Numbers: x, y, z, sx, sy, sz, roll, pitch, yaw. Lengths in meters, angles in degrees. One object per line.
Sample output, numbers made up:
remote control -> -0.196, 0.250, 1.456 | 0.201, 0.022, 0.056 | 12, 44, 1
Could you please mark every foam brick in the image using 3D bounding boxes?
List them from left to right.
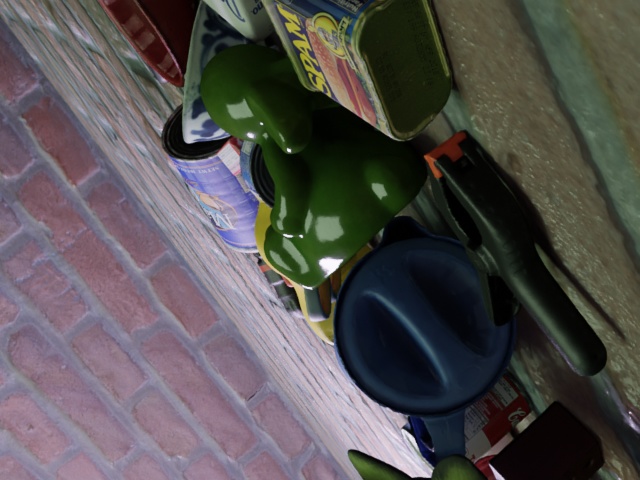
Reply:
foam brick -> 0.187, 0.184, 0.878 | 0.051, 0.078, 0.053 | 42, 169, 38

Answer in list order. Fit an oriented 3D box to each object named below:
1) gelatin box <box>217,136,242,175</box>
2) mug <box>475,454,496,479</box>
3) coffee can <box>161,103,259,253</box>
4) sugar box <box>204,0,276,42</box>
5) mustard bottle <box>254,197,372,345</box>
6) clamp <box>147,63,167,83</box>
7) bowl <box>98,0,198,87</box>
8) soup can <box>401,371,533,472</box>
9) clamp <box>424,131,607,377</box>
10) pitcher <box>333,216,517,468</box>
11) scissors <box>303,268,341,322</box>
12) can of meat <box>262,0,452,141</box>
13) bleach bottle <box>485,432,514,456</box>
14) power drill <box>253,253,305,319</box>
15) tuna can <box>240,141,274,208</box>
gelatin box -> -0.050, -0.093, 0.933 | 0.030, 0.073, 0.089 | 52, 170, -5
mug -> 0.175, 0.229, 0.954 | 0.093, 0.117, 0.082 | 68, 152, 20
coffee can -> -0.082, -0.070, 1.066 | 0.103, 0.102, 0.140 | 41, 166, 44
sugar box -> -0.076, -0.215, 0.698 | 0.093, 0.048, 0.176 | 44, 167, 29
mustard bottle -> -0.007, 0.001, 1.009 | 0.191, 0.096, 0.058 | 56, 170, -24
clamp -> -0.217, -0.269, 1.127 | 0.164, 0.036, 0.210 | 49, 167, 13
bowl -> -0.158, -0.222, 0.992 | 0.162, 0.055, 0.162 | 49, 169, 12
soup can -> 0.132, 0.162, 0.963 | 0.068, 0.102, 0.068 | 48, 169, 12
clamp -> 0.113, 0.007, 0.689 | 0.171, 0.039, 0.120 | 59, 163, -14
pitcher -> 0.072, 0.088, 0.876 | 0.145, 0.149, 0.243 | 31, 172, 3
scissors -> -0.002, -0.034, 0.854 | 0.096, 0.016, 0.202 | 36, -130, -73
can of meat -> 0.023, -0.114, 0.602 | 0.084, 0.057, 0.102 | 39, 165, 39
bleach bottle -> 0.134, 0.165, 1.080 | 0.250, 0.068, 0.103 | 59, 166, -27
power drill -> -0.043, 0.012, 1.228 | 0.184, 0.057, 0.188 | 63, 169, -5
tuna can -> -0.022, -0.066, 0.874 | 0.086, 0.086, 0.034 | 56, 171, -26
